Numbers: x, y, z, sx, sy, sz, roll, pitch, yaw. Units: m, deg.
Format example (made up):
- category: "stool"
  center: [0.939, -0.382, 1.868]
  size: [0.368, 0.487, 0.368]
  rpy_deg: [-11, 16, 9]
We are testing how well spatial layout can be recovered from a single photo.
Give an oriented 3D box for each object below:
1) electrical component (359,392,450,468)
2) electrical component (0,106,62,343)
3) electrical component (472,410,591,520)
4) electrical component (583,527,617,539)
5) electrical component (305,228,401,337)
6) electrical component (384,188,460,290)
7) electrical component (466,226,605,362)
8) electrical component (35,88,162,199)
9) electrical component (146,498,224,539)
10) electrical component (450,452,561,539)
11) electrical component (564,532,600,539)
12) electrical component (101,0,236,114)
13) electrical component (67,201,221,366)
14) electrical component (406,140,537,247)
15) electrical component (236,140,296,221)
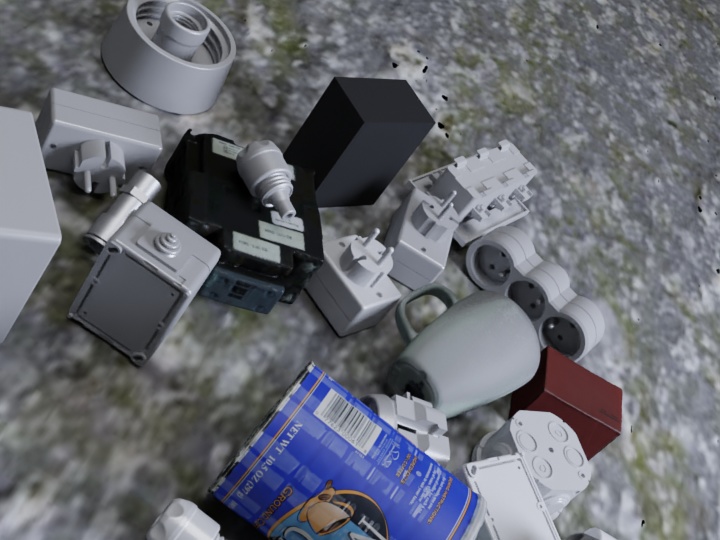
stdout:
- category: "electrical component"
  center: [0.023, 0.119, 0.746]
  size: [0.057, 0.058, 0.078]
  rpy_deg: [23, 40, -24]
- category: "electrical component"
  center: [-0.232, -0.028, 0.648]
  size: [0.056, 0.108, 0.108]
  rpy_deg: [6, 48, -38]
- category: "electrical component"
  center: [0.129, 0.148, 0.808]
  size: [0.080, 0.051, 0.080]
  rpy_deg: [22, 41, -20]
- category: "electrical component"
  center: [0.190, 0.222, 0.790]
  size: [0.078, 0.040, 0.040]
  rpy_deg: [32, 38, -8]
- category: "electrical component"
  center: [0.000, 0.000, 0.832]
  size: [0.047, 0.076, 0.065]
  rpy_deg: [-16, 63, -47]
- category: "electrical component"
  center: [0.059, -0.037, 0.918]
  size: [0.047, 0.075, 0.083]
  rpy_deg: [31, 38, -10]
- category: "electrical component"
  center: [0.164, 0.016, 0.968]
  size: [0.138, 0.052, 0.074]
  rpy_deg: [47, 39, 11]
- category: "electrical component"
  center: [-0.191, -0.082, 0.785]
  size: [0.083, 0.047, 0.075]
  rpy_deg: [12, 45, -30]
- category: "electrical component"
  center: [-0.093, 0.162, 0.628]
  size: [0.061, 0.035, 0.035]
  rpy_deg: [39, 38, -3]
- category: "electrical component"
  center: [0.092, 0.183, 0.740]
  size: [0.062, 0.061, 0.096]
  rpy_deg: [-3, 61, -40]
- category: "electrical component"
  center: [0.134, 0.229, 0.672]
  size: [0.113, 0.078, 0.057]
  rpy_deg: [-35, 114, -24]
- category: "electrical component"
  center: [-0.157, -0.191, 0.911]
  size: [0.108, 0.060, 0.108]
  rpy_deg: [22, 41, -20]
- category: "electrical component"
  center: [-0.137, 0.003, 0.703]
  size: [0.062, 0.096, 0.061]
  rpy_deg: [35, 37, -5]
- category: "electrical component"
  center: [0.111, -0.076, 1.009]
  size: [0.078, 0.063, 0.121]
  rpy_deg: [49, 39, 13]
- category: "electrical component"
  center: [-0.065, -0.063, 0.785]
  size: [0.035, 0.035, 0.061]
  rpy_deg: [-7, 58, -43]
